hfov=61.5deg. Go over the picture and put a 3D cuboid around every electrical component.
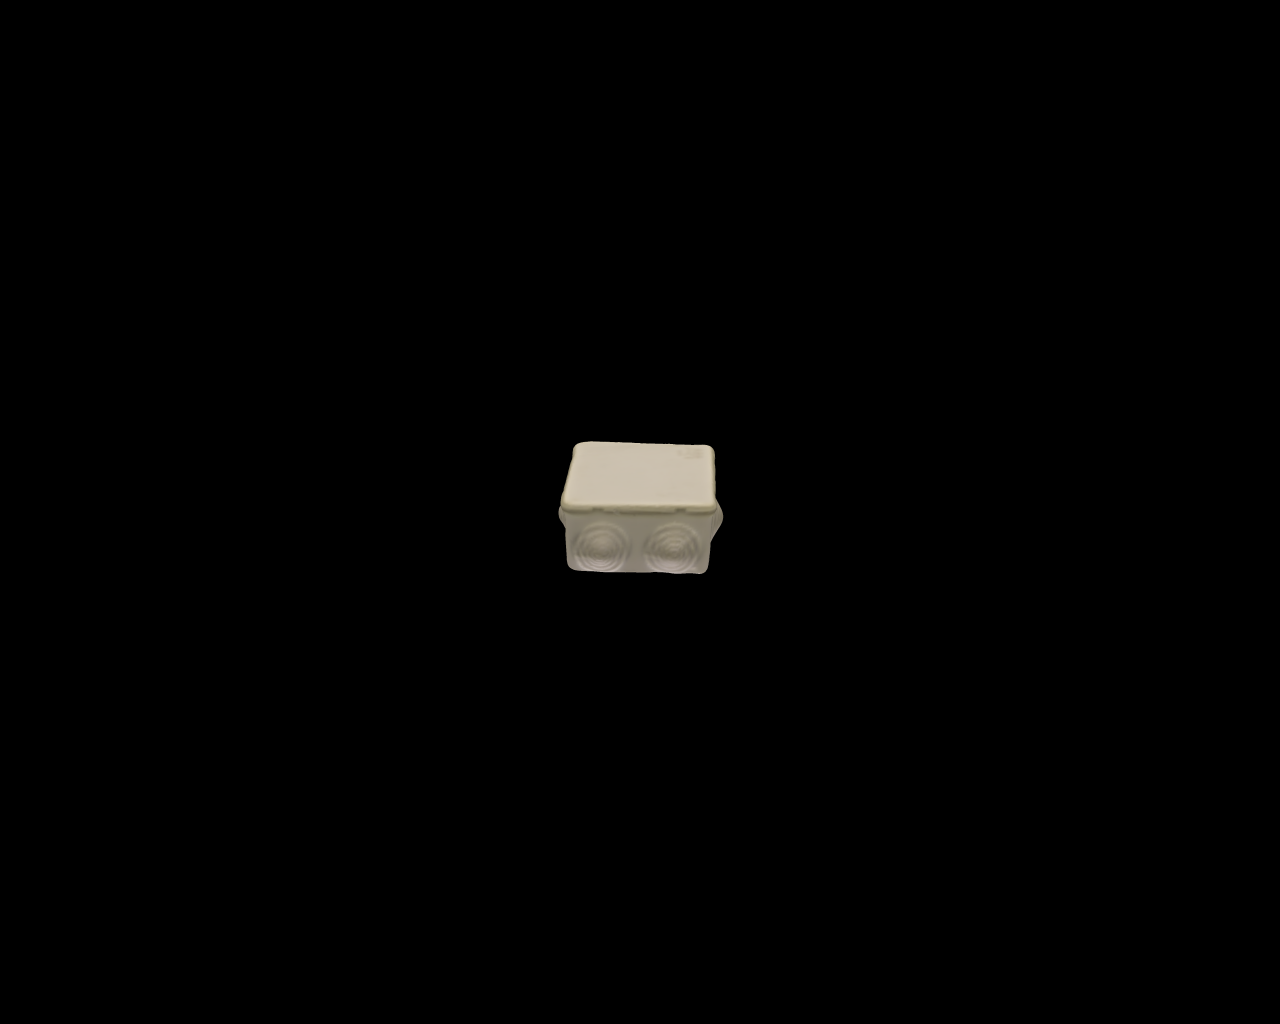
[{"bbox_3d":[0.001,-0.003,0.650,0.100,0.048,0.100,1,28,2],"label":"electrical component"}]
